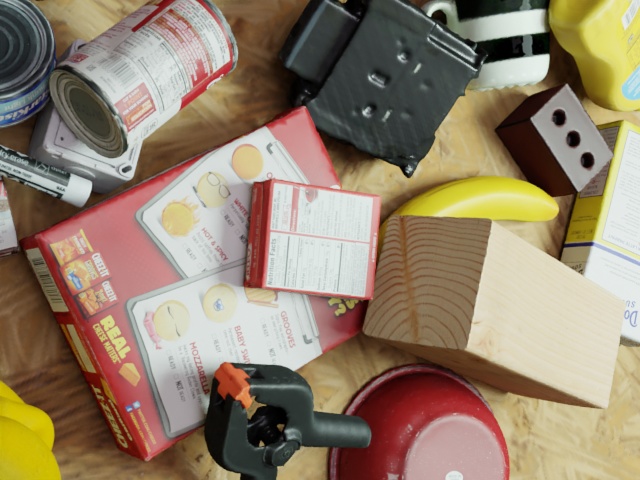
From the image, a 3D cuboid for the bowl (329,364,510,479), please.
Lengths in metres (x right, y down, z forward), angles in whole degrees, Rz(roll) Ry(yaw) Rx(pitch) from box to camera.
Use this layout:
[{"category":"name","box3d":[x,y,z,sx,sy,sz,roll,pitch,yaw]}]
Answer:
[{"category":"bowl","box3d":[0.089,0.177,0.816,0.161,0.055,0.162,2,85,-25]}]

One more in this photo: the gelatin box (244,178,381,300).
[{"category":"gelatin box","box3d":[-0.005,0.001,0.720,0.089,0.030,0.073,7,84,-28]}]

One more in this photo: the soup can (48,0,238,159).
[{"category":"soup can","box3d":[-0.110,-0.106,0.670,0.102,0.069,0.068,-44,105,-29]}]

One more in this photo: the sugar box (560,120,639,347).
[{"category":"sugar box","box3d":[0.261,-0.004,0.920,0.093,0.048,0.176,22,80,-23]}]

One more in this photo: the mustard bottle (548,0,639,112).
[{"category":"mustard bottle","box3d":[0.252,-0.163,0.889,0.096,0.058,0.191,-61,142,-11]}]

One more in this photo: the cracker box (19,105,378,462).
[{"category":"cracker box","box3d":[-0.075,0.026,0.739,0.213,0.072,0.164,-29,100,-26]}]

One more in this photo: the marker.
[{"category":"marker","box3d":[-0.202,-0.051,0.669,0.121,0.020,0.020,23,76,-25]}]

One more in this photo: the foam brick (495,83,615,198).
[{"category":"foam brick","box3d":[0.196,-0.081,0.890,0.053,0.051,0.078,-43,104,-22]}]

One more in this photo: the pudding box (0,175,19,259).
[{"category":"pudding box","box3d":[-0.249,-0.034,0.677,0.089,0.039,0.113,-16,91,-27]}]

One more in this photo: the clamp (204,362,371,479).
[{"category":"clamp","box3d":[-0.037,0.142,0.721,0.120,0.039,0.171,-51,140,-8]}]

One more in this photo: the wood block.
[{"category":"wood block","box3d":[0.135,0.057,0.789,0.205,0.090,0.091,25,75,-45]}]

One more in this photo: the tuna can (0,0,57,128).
[{"category":"tuna can","box3d":[-0.207,-0.114,0.664,0.086,0.034,0.086,4,65,-10]}]

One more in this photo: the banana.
[{"category":"banana","box3d":[0.109,-0.014,0.854,0.197,0.037,0.069,-26,114,-24]}]
